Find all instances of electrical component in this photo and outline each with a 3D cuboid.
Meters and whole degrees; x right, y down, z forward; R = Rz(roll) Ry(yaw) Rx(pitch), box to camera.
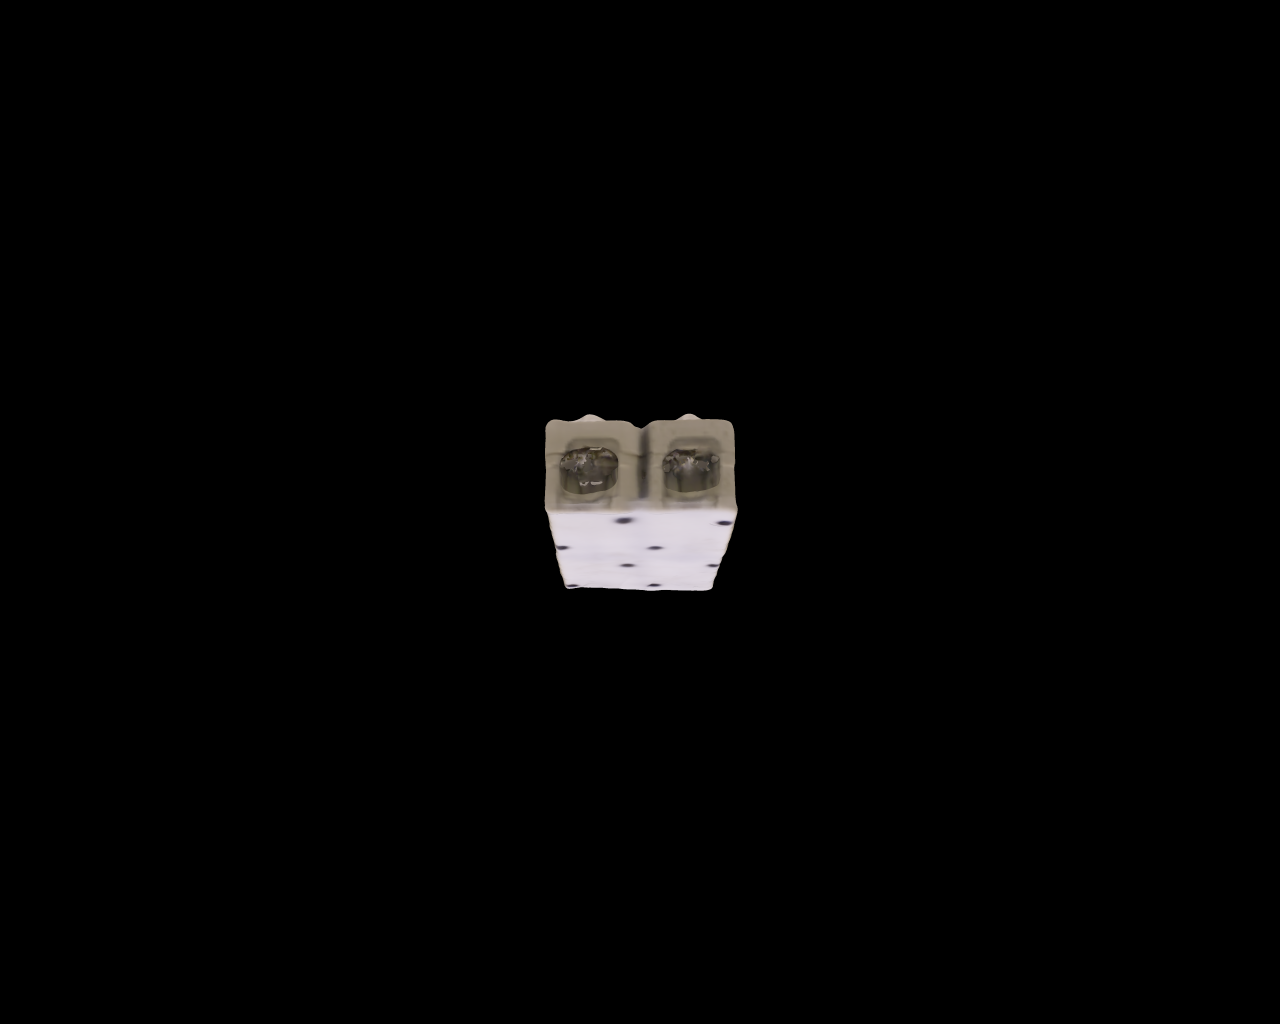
[{"bbox_3d":[0.001,-0.003,0.650,0.105,0.060,0.186,0,-17,0],"label":"electrical component"}]
